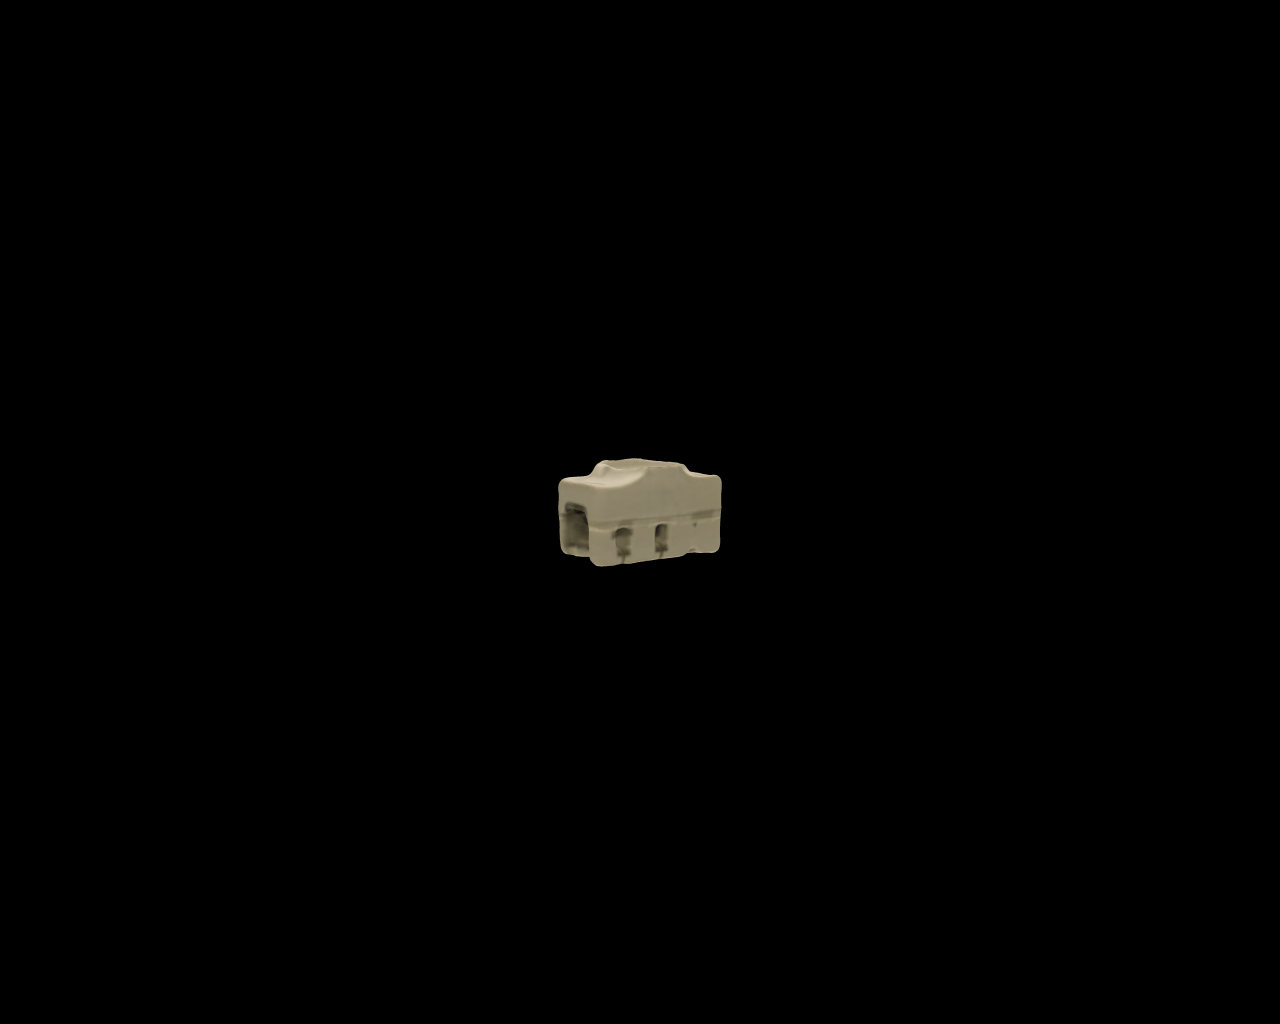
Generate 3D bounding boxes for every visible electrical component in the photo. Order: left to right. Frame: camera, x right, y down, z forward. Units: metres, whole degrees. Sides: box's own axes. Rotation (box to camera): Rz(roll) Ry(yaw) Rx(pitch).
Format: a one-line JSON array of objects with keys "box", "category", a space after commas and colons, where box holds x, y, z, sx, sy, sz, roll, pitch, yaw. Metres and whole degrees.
[{"box": [0.001, -0.003, 0.650, 0.090, 0.055, 0.050, -6, 11, -32], "category": "electrical component"}]
